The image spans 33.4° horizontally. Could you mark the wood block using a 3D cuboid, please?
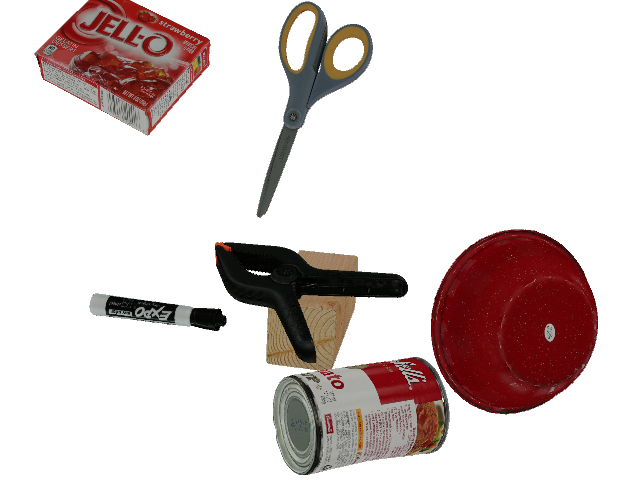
[{"bbox_3d":[-0.008,0.093,1.476,0.091,0.090,0.206,6,20,8],"label":"wood block"}]

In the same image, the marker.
[{"bbox_3d":[-0.137,0.061,0.902,0.121,0.020,0.020,6,2,16],"label":"marker"}]

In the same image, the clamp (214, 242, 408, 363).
[{"bbox_3d":[-0.037,0.053,1.111,0.210,0.036,0.164,19,35,27],"label":"clamp"}]

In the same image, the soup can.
[{"bbox_3d":[0.026,0.119,0.727,0.102,0.068,0.069,-4,2,-28],"label":"soup can"}]

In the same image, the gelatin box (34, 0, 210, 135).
[{"bbox_3d":[-0.129,-0.120,0.700,0.089,0.073,0.030,29,-30,12],"label":"gelatin box"}]

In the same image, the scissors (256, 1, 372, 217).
[{"bbox_3d":[-0.004,-0.118,0.977,0.096,0.202,0.016,4,-4,11],"label":"scissors"}]

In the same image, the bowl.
[{"bbox_3d":[0.177,0.073,0.898,0.161,0.162,0.055,0,5,-21],"label":"bowl"}]
